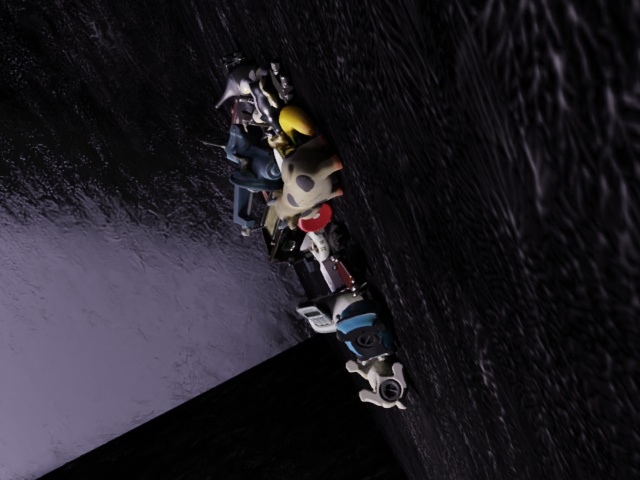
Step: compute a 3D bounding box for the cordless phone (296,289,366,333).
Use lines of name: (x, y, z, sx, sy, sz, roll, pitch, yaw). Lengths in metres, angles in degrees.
cordless phone: (0.029, 0.152, 1.231, 0.184, 0.147, 0.089, 44, -144, -66)

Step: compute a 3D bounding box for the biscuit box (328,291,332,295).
biscuit box: (0.063, 0.186, 1.541, 0.059, 0.063, 0.202, 62, 173, 18)

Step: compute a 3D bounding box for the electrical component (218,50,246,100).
electrical component: (-0.203, -0.410, 1.343, 0.134, 0.058, 0.114, -134, 21, -69)

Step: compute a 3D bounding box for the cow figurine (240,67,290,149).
cow figurine: (-0.091, -0.250, 1.066, 0.098, 0.068, 0.167, 42, 159, 56)

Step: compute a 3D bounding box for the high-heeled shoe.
high-heeled shoe: (-0.139, -0.324, 1.278, 0.248, 0.145, 0.086, 24, -151, -53)

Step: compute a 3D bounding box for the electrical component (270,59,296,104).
electrical component: (-0.065, -0.273, 0.950, 0.063, 0.021, 0.094, 60, 172, 24)

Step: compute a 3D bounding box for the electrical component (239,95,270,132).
electrical component: (-0.122, -0.264, 1.136, 0.045, 0.102, 0.078, -141, 51, -70)

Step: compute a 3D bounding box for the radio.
radio: (-0.083, -0.051, 1.308, 0.229, 0.073, 0.131, 112, 148, -52)

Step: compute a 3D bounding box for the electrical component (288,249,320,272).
electrical component: (-0.030, 0.048, 1.492, 0.075, 0.119, 0.047, 55, 169, 40)

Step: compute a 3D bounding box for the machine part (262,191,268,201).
machine part: (-0.098, -0.086, 1.643, 0.202, 0.087, 0.200, -122, 9, -50)

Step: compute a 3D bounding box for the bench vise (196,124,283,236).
bench vise: (-0.165, -0.132, 1.206, 0.224, 0.129, 0.240, 23, 113, 36)

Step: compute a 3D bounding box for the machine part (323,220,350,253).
machine part: (0.036, -0.003, 1.146, 0.139, 0.039, 0.084, 129, 122, -85)

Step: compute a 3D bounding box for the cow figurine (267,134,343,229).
cow figurine: (-0.029, -0.088, 0.932, 0.194, 0.127, 0.085, 88, 157, -69)

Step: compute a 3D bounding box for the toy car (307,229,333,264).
toy car: (-0.003, -0.004, 1.349, 0.074, 0.056, 0.201, 56, 171, 48)

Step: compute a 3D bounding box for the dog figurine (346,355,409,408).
dog figurine: (0.158, 0.328, 1.297, 0.172, 0.121, 0.190, 65, -172, 20)

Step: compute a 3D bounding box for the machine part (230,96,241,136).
machine part: (-0.205, -0.302, 1.453, 0.179, 0.056, 0.179, -178, 90, -70)

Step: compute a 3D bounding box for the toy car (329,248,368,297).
toy car: (0.064, 0.069, 1.125, 0.089, 0.053, 0.202, 57, 176, 12)

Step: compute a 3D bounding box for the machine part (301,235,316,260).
machine part: (-0.054, -0.062, 1.439, 0.243, 0.079, 0.079, 63, 173, -5)

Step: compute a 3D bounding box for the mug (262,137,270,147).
mug: (-0.101, -0.196, 1.302, 0.110, 0.081, 0.107, -108, -6, -50)

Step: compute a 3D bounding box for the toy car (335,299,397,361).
toy car: (0.100, 0.179, 1.135, 0.161, 0.109, 0.103, 54, -156, -39)
